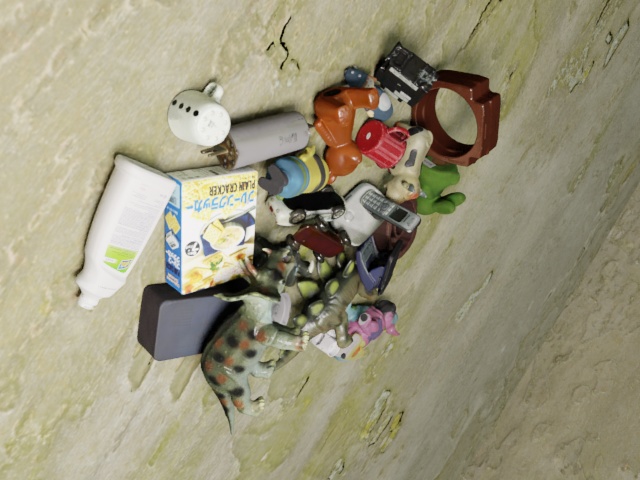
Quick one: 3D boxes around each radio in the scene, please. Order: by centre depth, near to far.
[{"bbox_3d":[-0.233,0.151,1.052,0.229,0.073,0.131,-1,113,-44],"label":"radio"}]

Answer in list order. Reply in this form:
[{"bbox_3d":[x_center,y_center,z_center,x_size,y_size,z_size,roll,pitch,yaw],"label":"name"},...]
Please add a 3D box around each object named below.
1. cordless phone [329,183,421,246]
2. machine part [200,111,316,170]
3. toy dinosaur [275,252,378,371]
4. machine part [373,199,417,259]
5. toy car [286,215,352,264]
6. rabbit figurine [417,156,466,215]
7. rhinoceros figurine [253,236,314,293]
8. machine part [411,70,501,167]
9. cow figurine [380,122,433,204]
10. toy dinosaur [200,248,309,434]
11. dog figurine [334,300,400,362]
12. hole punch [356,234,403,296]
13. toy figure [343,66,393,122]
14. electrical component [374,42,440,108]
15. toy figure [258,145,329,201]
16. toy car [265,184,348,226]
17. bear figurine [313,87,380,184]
[{"bbox_3d":[0.127,-0.038,1.228,0.146,0.184,0.088,-46,142,-18],"label":"cordless phone"},{"bbox_3d":[-0.105,-0.185,0.987,0.243,0.079,0.079,-22,126,-35],"label":"machine part"},{"bbox_3d":[0.016,0.155,1.263,0.471,0.105,0.198,-54,137,-31],"label":"toy dinosaur"},{"bbox_3d":[0.191,-0.038,1.369,0.179,0.056,0.179,-24,121,-49],"label":"machine part"},{"bbox_3d":[-0.002,-0.003,1.144,0.089,0.053,0.202,-32,156,15],"label":"toy car"},{"bbox_3d":[0.300,-0.132,1.398,0.121,0.159,0.170,-39,151,-38],"label":"rabbit figurine"},{"bbox_3d":[-0.091,0.049,1.146,0.190,0.073,0.112,28,81,-48],"label":"rhinoceros figurine"},{"bbox_3d":[0.319,-0.289,1.269,0.087,0.202,0.200,-35,133,-33],"label":"machine part"},{"bbox_3d":[0.209,-0.175,1.276,0.085,0.127,0.194,20,93,-46],"label":"cow figurine"},{"bbox_3d":[-0.153,0.208,1.020,0.192,0.131,0.404,28,105,-12],"label":"toy dinosaur"},{"bbox_3d":[0.127,0.244,1.450,0.219,0.109,0.191,24,93,-52],"label":"dog figurine"},{"bbox_3d":[0.133,0.055,1.267,0.142,0.092,0.115,-53,156,-59],"label":"hole punch"},{"bbox_3d":[0.106,-0.314,1.151,0.154,0.058,0.064,36,46,-48],"label":"toy figure"},{"bbox_3d":[0.180,-0.347,1.147,0.115,0.134,0.058,39,84,-6],"label":"electrical component"},{"bbox_3d":[-0.048,-0.123,1.049,0.089,0.082,0.180,67,28,-8],"label":"toy figure"},{"bbox_3d":[-0.022,-0.073,1.135,0.201,0.073,0.056,-9,149,-43],"label":"toy car"},{"bbox_3d":[0.053,-0.207,1.103,0.120,0.132,0.195,-32,125,-29],"label":"bear figurine"}]
